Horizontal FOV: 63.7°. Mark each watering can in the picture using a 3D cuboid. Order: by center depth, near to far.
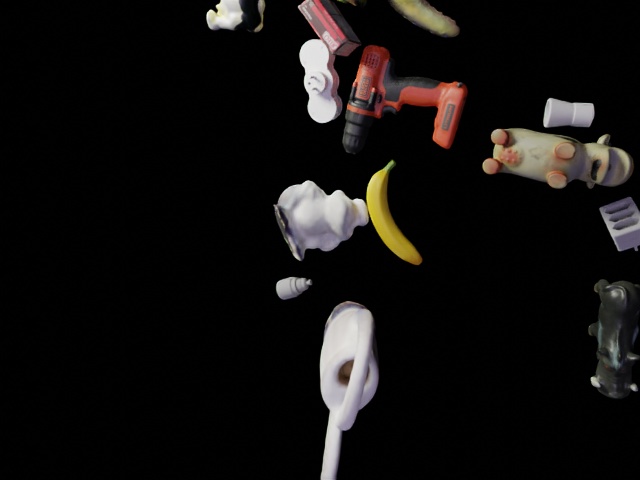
[{"bbox_3d":[0.045,0.266,0.961,0.104,0.228,0.341,12,114,-3],"label":"watering can"}]

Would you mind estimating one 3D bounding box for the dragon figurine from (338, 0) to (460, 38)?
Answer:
[{"bbox_3d":[0.056,-0.483,0.781,0.411,0.123,0.240,21,106,4],"label":"dragon figurine"}]

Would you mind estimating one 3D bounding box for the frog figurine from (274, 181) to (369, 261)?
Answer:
[{"bbox_3d":[0.003,-0.048,0.954,0.160,0.122,0.137,-24,91,-10],"label":"frog figurine"}]
